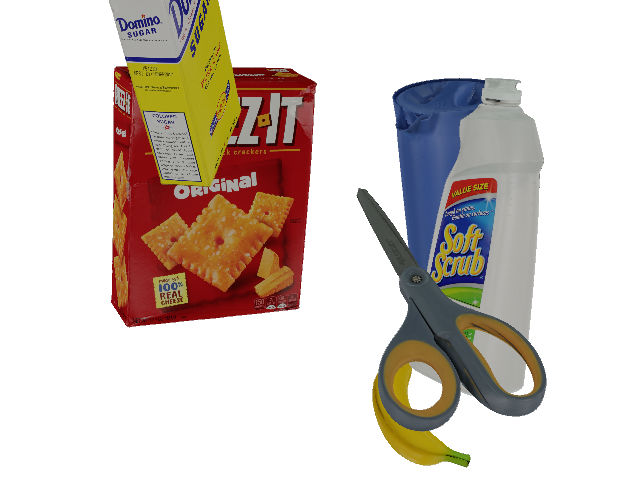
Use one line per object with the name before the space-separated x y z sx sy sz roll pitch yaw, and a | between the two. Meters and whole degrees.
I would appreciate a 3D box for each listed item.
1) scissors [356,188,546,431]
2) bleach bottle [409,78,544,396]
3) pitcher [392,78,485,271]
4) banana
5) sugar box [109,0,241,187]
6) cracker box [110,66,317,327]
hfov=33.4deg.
scissors | 0.044 0.038 0.611 0.096 0.016 0.202 -26 45 -22
bleach bottle | 0.131 -0.006 0.870 0.067 0.251 0.103 -5 15 -34
pitcher | 0.165 -0.067 1.266 0.149 0.243 0.145 -3 25 3
banana | 0.088 0.175 1.101 0.069 0.037 0.198 10 24 -20
sugar box | -0.098 -0.132 0.741 0.048 0.093 0.176 5 -42 11
cracker box | -0.094 -0.039 0.926 0.164 0.214 0.072 -3 20 -24
